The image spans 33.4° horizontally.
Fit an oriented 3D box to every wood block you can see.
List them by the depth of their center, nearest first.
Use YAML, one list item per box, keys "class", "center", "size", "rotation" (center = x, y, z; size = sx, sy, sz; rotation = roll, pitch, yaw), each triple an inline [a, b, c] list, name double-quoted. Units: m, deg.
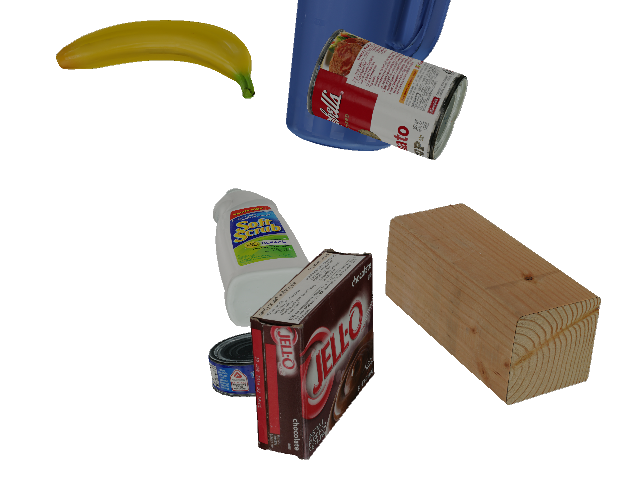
- class: "wood block"
  center: [0.152, 0.051, 0.990]
  size: [0.090, 0.090, 0.206]
  rotation: [-12, 30, -25]

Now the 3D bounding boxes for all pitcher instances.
- class: "pitcher"
  center: [0.044, -0.209, 0.990]
  size: [0.145, 0.243, 0.149]
  rotation: [10, 16, 3]

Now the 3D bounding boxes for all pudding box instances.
- class: "pudding box"
  center: [-0.002, 0.066, 0.661]
  size: [0.039, 0.090, 0.113]
  rotation: [8, 25, 20]

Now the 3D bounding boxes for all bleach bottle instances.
- class: "bleach bottle"
  center: [-0.081, 0.004, 1.223]
  size: [0.102, 0.068, 0.251]
  rotation: [-7, 28, -14]

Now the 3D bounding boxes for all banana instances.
- class: "banana"
  center: [-0.143, -0.173, 0.972]
  size: [0.198, 0.037, 0.069]
  rotation: [10, 46, 17]

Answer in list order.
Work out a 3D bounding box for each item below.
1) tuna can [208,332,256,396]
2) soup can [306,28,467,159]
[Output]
- class: "tuna can"
  center: [-0.061, 0.114, 1.001]
  size: [0.086, 0.034, 0.086]
  rotation: [-7, 15, 2]
- class: "soup can"
  center: [0.050, -0.108, 0.793]
  size: [0.102, 0.068, 0.068]
  rotation: [23, 5, 13]
